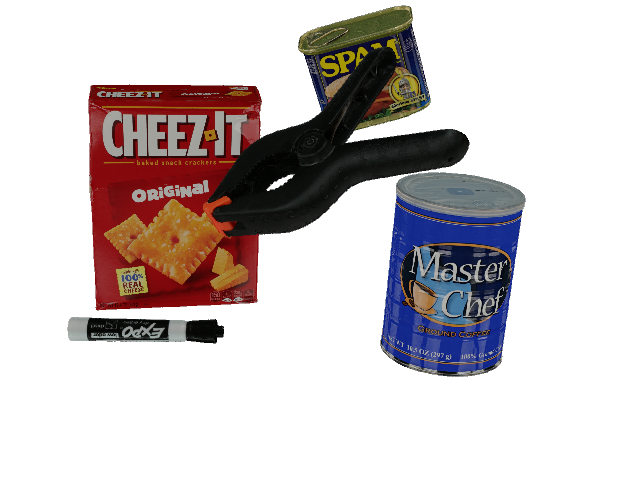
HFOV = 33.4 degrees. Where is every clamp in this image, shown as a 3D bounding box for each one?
[{"bbox_3d":[0.009,-0.050,0.687,0.120,0.171,0.039,46,-7,49],"label":"clamp"}]

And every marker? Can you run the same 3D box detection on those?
[{"bbox_3d":[-0.136,0.070,0.834,0.121,0.020,0.020,1,0,3],"label":"marker"}]

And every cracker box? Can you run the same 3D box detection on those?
[{"bbox_3d":[-0.142,-0.041,1.048,0.164,0.214,0.072,-1,21,-9],"label":"cracker box"}]

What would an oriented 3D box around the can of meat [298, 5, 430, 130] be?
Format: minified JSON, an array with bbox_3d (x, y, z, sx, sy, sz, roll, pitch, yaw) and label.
[{"bbox_3d":[0.041,-0.149,0.938,0.102,0.084,0.057,-13,28,10],"label":"can of meat"}]

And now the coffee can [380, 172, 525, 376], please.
[{"bbox_3d":[0.106,0.025,0.868,0.103,0.140,0.103,4,19,-2],"label":"coffee can"}]
